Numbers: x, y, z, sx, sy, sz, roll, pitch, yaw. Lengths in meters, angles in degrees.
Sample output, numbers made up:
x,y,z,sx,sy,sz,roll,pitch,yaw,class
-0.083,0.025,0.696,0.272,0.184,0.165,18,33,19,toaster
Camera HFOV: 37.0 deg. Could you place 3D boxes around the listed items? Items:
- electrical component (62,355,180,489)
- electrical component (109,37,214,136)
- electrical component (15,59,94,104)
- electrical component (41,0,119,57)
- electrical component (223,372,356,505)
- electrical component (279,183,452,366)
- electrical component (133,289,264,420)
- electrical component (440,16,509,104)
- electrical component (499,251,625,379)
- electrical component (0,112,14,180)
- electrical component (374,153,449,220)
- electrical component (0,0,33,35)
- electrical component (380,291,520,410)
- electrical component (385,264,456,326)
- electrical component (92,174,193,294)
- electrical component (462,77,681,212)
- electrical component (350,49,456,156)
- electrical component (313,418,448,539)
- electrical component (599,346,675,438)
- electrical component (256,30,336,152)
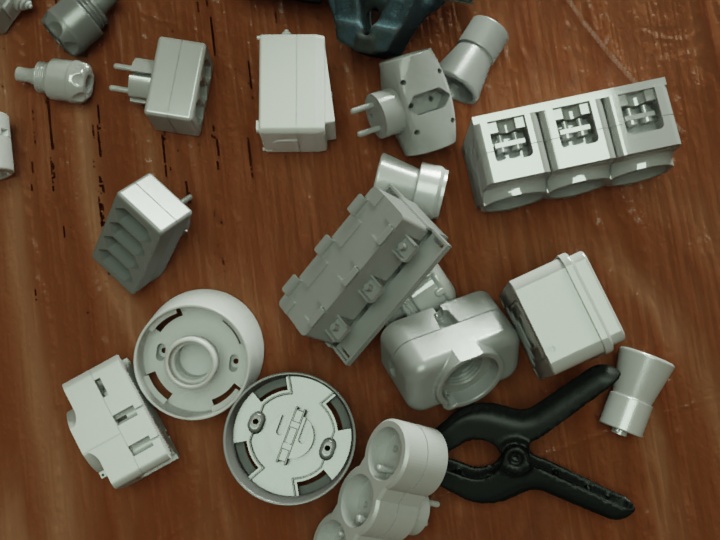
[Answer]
x,y,z,sx,sy,sz,roll,pitch,yaw,class
-0.188,0.119,0.832,0.056,0.050,0.089,-29,82,-4,electrical component
-0.165,-0.151,0.876,0.077,0.047,0.065,9,81,2,electrical component
-0.253,-0.157,0.884,0.061,0.035,0.035,9,81,5,electrical component
-0.228,-0.210,0.888,0.062,0.043,0.043,-43,83,-7,electrical component
-0.052,0.128,0.822,0.099,0.064,0.099,0,81,0,electrical component
0.000,0.000,0.818,0.121,0.063,0.078,-50,54,13,electrical component
-0.127,0.067,0.845,0.099,0.064,0.099,0,95,2,electrical component
0.093,-0.175,0.882,0.044,0.044,0.065,31,78,5,electrical component
0.151,0.035,0.812,0.057,0.113,0.078,-25,82,0,electrical component
-0.308,-0.098,0.865,0.055,0.055,0.047,-11,85,-1,electrical component
0.040,-0.066,0.862,0.055,0.045,0.045,13,81,2,electrical component
-0.312,-0.244,0.884,0.096,0.061,0.061,33,83,5,electrical component
0.071,0.064,0.819,0.095,0.053,0.059,-19,47,-15,electrical component
0.041,0.020,0.850,0.062,0.048,0.048,-35,82,3,electrical component
-0.160,-0.036,0.849,0.047,0.083,0.076,42,45,6,electrical component
0.163,-0.093,0.843,0.150,0.089,0.061,-12,81,-2,electrical component
0.030,-0.128,0.856,0.079,0.043,0.077,-21,104,-19,electrical component
0.027,0.178,0.807,0.074,0.052,0.138,18,109,-33,electrical component
0.213,0.097,0.838,0.044,0.044,0.065,21,86,4,electrical component
-0.050,-0.148,0.867,0.061,0.061,0.096,0,81,0,electrical component
